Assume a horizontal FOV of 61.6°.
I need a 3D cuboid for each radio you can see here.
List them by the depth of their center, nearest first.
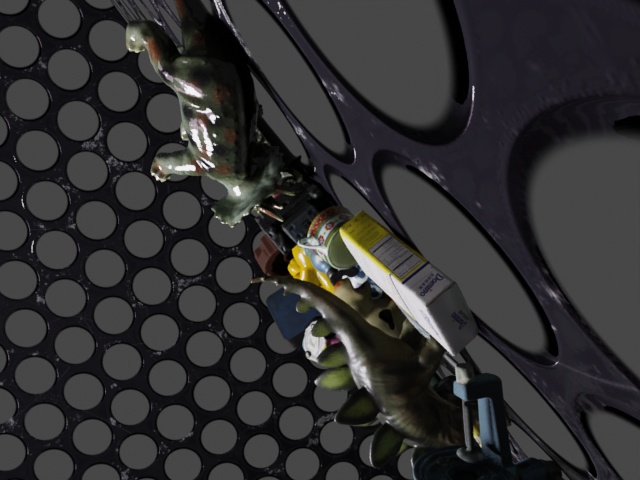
[{"bbox_3d":[-0.010,0.146,1.318,0.131,0.230,0.073,54,173,29],"label":"radio"}]

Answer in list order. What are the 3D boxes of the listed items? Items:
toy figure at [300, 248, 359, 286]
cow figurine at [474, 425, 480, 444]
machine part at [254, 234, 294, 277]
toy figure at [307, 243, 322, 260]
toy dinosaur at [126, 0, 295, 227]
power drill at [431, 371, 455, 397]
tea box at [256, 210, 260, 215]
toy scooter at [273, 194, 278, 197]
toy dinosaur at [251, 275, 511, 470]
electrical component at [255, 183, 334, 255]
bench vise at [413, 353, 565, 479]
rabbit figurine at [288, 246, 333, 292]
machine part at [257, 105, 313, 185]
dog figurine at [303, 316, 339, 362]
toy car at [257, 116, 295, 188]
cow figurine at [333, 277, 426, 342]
[{"bbox_3d":[0.001,-0.005,0.961,0.089,0.082,0.180,87,157,-49],"label":"toy figure"},{"bbox_3d":[0.284,0.352,1.028,0.098,0.068,0.167,59,174,-8],"label":"cow figurine"},{"bbox_3d":[-0.060,0.014,1.174,0.056,0.179,0.179,52,176,25],"label":"machine part"},{"bbox_3d":[0.026,0.004,0.842,0.155,0.058,0.064,17,124,54],"label":"toy figure"},{"bbox_3d":[-0.136,-0.175,0.703,0.192,0.131,0.404,16,135,23],"label":"toy dinosaur"},{"bbox_3d":[0.184,0.236,1.030,0.231,0.086,0.207,56,170,-33],"label":"power drill"},{"bbox_3d":[-0.082,-0.063,1.229,0.068,0.098,0.169,47,171,47],"label":"tea box"},{"bbox_3d":[-0.084,-0.106,1.072,0.183,0.075,0.135,49,179,-34],"label":"toy scooter"},{"bbox_3d":[0.104,0.196,0.756,0.471,0.198,0.105,50,173,0],"label":"toy dinosaur"},{"bbox_3d":[-0.039,-0.040,0.866,0.058,0.115,0.134,49,176,-23],"label":"electrical component"},{"bbox_3d":[0.204,0.260,0.642,0.129,0.224,0.240,-166,69,-76],"label":"bench vise"},{"bbox_3d":[-0.014,0.054,1.081,0.173,0.122,0.162,71,-173,-47],"label":"rabbit figurine"},{"bbox_3d":[-0.062,-0.138,0.815,0.138,0.039,0.084,51,-179,-12],"label":"machine part"},{"bbox_3d":[0.084,0.224,1.251,0.219,0.192,0.108,4,-95,-61],"label":"dog figurine"},{"bbox_3d":[-0.091,-0.148,0.918,0.074,0.056,0.201,37,167,51],"label":"toy car"},{"bbox_3d":[0.093,0.141,0.882,0.195,0.127,0.085,50,173,-3],"label":"cow figurine"}]
